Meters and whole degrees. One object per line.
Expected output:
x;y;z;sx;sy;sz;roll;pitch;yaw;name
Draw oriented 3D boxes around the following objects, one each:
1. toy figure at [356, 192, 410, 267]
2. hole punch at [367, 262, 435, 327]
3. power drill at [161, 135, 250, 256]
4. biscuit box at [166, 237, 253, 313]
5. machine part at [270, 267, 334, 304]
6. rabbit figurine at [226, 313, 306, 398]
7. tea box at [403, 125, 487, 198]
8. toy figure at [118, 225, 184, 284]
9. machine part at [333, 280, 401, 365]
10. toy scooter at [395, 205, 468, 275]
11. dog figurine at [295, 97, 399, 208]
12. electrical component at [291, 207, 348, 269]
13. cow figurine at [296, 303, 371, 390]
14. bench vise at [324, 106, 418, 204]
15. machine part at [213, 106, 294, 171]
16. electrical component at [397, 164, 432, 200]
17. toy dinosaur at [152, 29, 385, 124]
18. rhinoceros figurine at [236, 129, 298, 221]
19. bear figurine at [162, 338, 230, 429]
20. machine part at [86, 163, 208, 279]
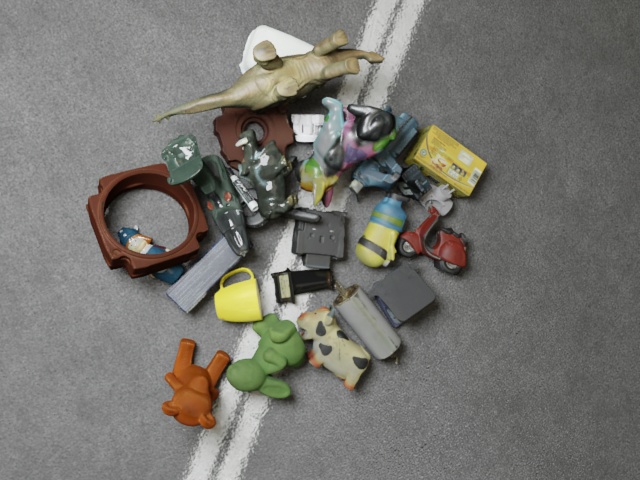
0.143;-0.024;1.234;0.089;0.082;0.180;17;94;4;toy figure
0.192;0.131;1.256;0.142;0.092;0.116;-32;71;-10;hole punch
-0.213;-0.096;1.049;0.086;0.207;0.232;-29;60;12;power drill
-0.232;0.060;1.142;0.202;0.059;0.062;-45;100;-10;biscuit box
-0.037;0.097;1.209;0.139;0.039;0.084;-11;86;-13;machine part
-0.122;0.262;1.149;0.170;0.121;0.158;-36;122;-27;rabbit figurine
0.297;-0.184;1.278;0.169;0.068;0.098;34;82;-12;tea box
-0.353;0.027;1.112;0.154;0.058;0.064;40;55;-11;toy figure
0.108;0.187;1.229;0.079;0.079;0.243;-41;101;-11;machine part
0.278;-0.003;1.271;0.184;0.075;0.135;22;92;-11;toy scooter
0.048;-0.166;1.099;0.192;0.108;0.219;17;99;18;dog figurine
-0.002;-0.004;1.206;0.115;0.058;0.134;5;89;-13;electrical component
0.029;0.229;1.204;0.195;0.085;0.127;38;87;-10;cow figurine
0.095;-0.222;1.203;0.241;0.129;0.223;37;91;8;bench vise
-0.143;-0.234;1.165;0.179;0.056;0.179;-1;92;-15;machine part
0.215;-0.133;1.231;0.048;0.119;0.074;-41;98;-11;electrical component
-0.091;-0.303;1.042;0.471;0.198;0.105;-17;93;-17;toy dinosaur
-0.112;-0.136;1.108;0.112;0.073;0.190;-16;94;10;rhinoceros figurine
-0.248;0.285;1.072;0.120;0.196;0.132;23;84;-11;bear figurine
-0.339;-0.040;1.062;0.201;0.087;0.201;-19;81;-28;machine part
